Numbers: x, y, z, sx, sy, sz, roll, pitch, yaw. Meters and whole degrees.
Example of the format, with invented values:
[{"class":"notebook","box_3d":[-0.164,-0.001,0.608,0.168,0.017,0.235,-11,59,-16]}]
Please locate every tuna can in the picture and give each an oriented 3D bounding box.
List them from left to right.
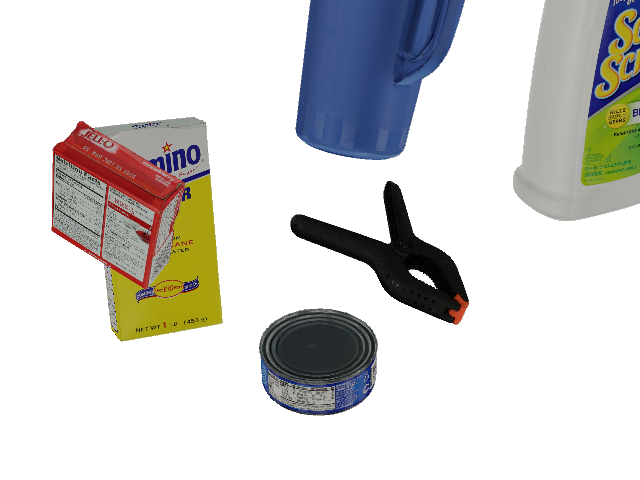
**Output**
[{"class":"tuna can","box_3d":[-0.001,0.088,0.778,0.086,0.034,0.086,-1,32,0]}]

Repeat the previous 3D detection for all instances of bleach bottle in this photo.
[{"class":"bleach bottle","box_3d":[0.176,-0.141,0.654,0.102,0.251,0.068,-14,31,-19]}]

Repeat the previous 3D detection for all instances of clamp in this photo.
[{"class":"clamp","box_3d":[0.076,0.017,1.180,0.164,0.036,0.210,-16,50,-33]}]

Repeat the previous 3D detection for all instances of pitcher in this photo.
[{"class":"pitcher","box_3d":[0.054,-0.201,0.994,0.145,0.243,0.149,11,16,3]}]

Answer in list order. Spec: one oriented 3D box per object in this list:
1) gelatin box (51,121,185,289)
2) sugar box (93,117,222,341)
[{"class":"gelatin box","box_3d":[-0.123,-0.020,0.639,0.073,0.030,0.089,31,-36,7]},{"class":"sugar box","box_3d":[-0.137,-0.011,0.897,0.093,0.176,0.048,-10,18,-20]}]
